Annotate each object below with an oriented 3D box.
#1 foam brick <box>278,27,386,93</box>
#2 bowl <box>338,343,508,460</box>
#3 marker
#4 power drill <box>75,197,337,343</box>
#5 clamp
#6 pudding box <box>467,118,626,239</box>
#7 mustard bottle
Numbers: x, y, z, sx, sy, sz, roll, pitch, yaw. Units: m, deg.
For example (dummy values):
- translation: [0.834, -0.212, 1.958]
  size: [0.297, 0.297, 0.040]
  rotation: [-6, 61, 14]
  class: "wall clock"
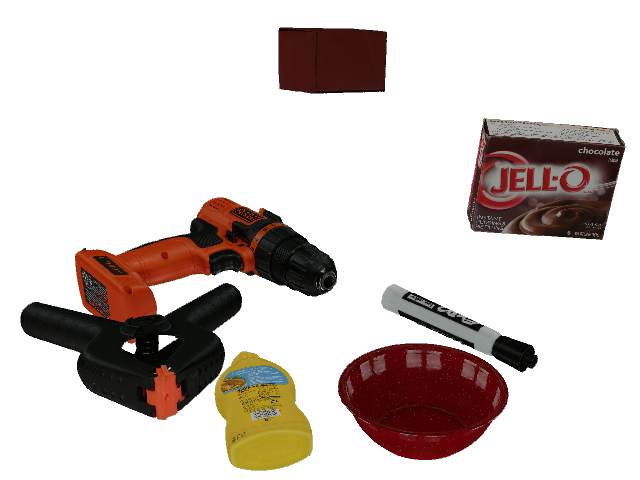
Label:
- translation: [0.010, -0.150, 0.890]
  size: [0.078, 0.051, 0.053]
  rotation: [-7, 16, -36]
  class: "foam brick"
- translation: [0.098, 0.162, 1.027]
  size: [0.162, 0.055, 0.162]
  rotation: [-1, 25, 0]
  class: "bowl"
- translation: [0.094, 0.059, 0.726]
  size: [0.121, 0.020, 0.020]
  rotation: [24, 15, 36]
  class: "marker"
- translation: [-0.102, 0.027, 0.929]
  size: [0.187, 0.057, 0.185]
  rotation: [-19, 28, -33]
  class: "power drill"
- translation: [-0.109, 0.068, 0.729]
  size: [0.164, 0.036, 0.210]
  rotation: [-8, 14, -21]
  class: "clamp"
- translation: [0.183, -0.050, 0.874]
  size: [0.113, 0.090, 0.039]
  rotation: [3, 35, -2]
  class: "pudding box"
- translation: [-0.075, 0.190, 1.261]
  size: [0.096, 0.058, 0.192]
  rotation: [-9, 29, -10]
  class: "mustard bottle"
